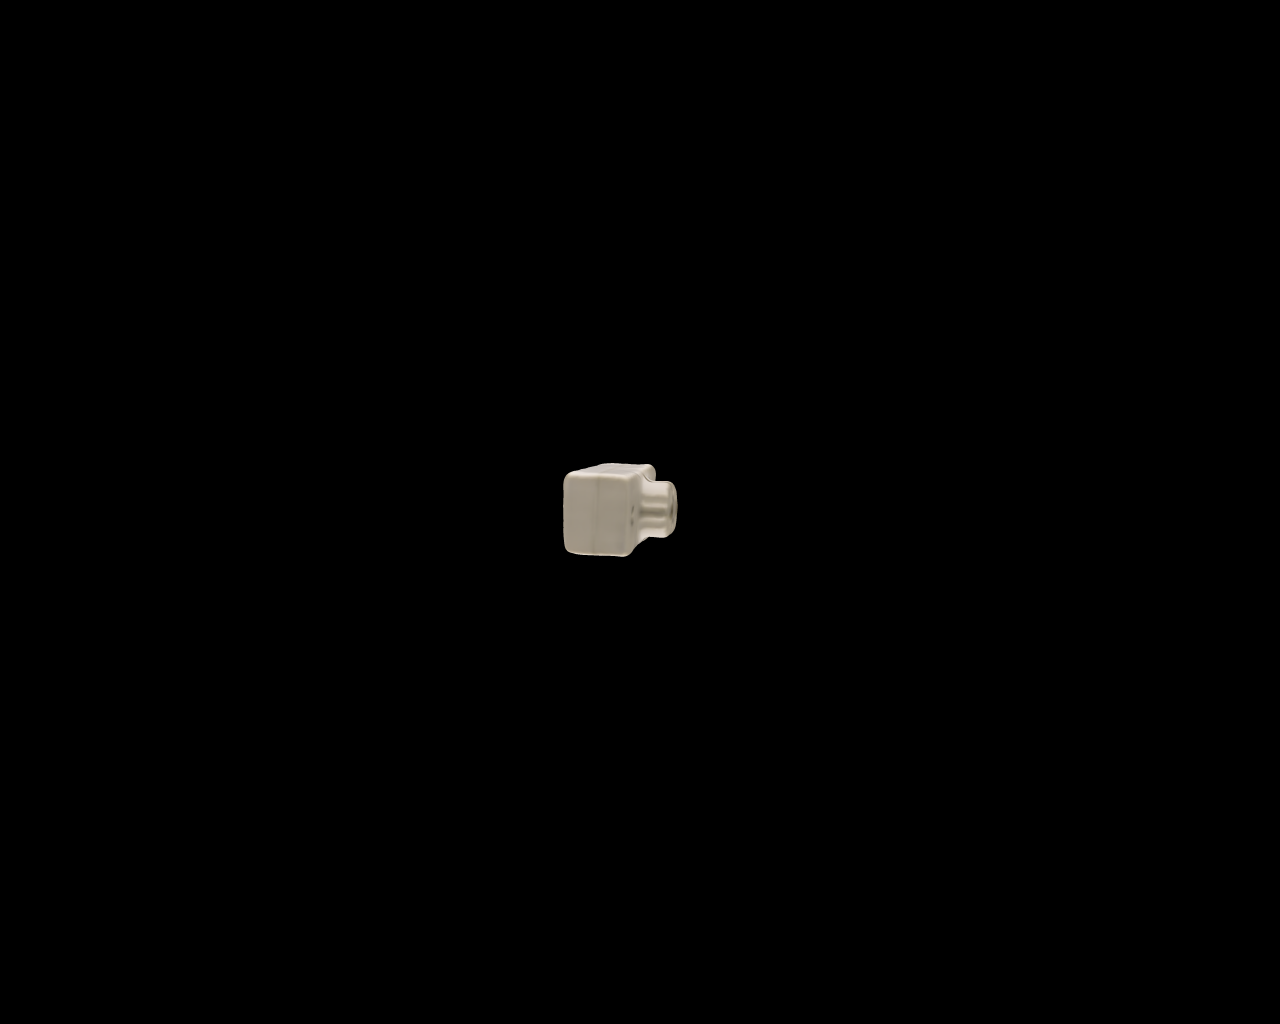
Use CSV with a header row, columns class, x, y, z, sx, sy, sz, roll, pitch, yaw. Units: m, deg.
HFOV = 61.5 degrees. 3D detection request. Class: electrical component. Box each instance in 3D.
class,x,y,z,sx,sy,sz,roll,pitch,yaw
electrical component,0.001,-0.003,0.650,0.076,0.047,0.083,1,7,11
